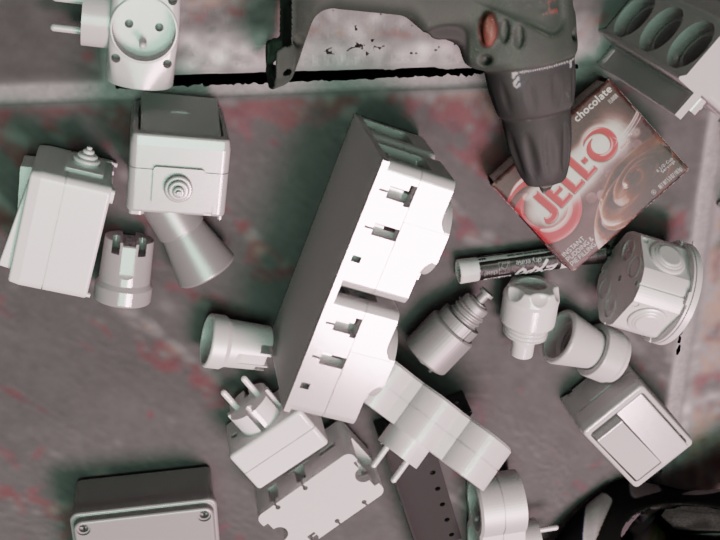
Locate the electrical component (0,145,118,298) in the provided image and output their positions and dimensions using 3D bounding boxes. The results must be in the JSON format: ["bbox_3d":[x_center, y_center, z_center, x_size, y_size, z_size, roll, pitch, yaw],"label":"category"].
[{"bbox_3d":[-0.200,-0.040,0.718,0.061,0.061,0.096,13,111,-16],"label":"electrical component"}]

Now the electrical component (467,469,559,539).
[{"bbox_3d":[0.132,0.230,0.909,0.074,0.052,0.138,-7,115,-8],"label":"electrical component"}]

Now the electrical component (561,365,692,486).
[{"bbox_3d":[0.222,0.128,0.875,0.062,0.061,0.096,-41,115,9],"label":"electrical component"}]

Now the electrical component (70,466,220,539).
[{"bbox_3d":[-0.165,0.217,0.844,0.109,0.056,0.108,-5,115,-9],"label":"electrical component"}]

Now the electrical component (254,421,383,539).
[{"bbox_3d":[-0.034,0.168,0.847,0.089,0.055,0.050,-36,115,7],"label":"electrical component"}]

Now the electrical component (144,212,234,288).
[{"bbox_3d":[-0.123,-0.026,0.752,0.044,0.044,0.065,-28,111,2],"label":"electrical component"}]

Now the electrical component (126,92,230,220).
[{"bbox_3d":[-0.118,-0.074,0.698,0.062,0.096,0.061,3,113,-13],"label":"electrical component"}]

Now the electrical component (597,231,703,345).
[{"bbox_3d":[0.218,0.013,0.813,0.051,0.080,0.080,16,110,-12],"label":"electrical component"}]

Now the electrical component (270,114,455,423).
[{"bbox_3d":[0.000,0.000,0.750,0.060,0.105,0.186,16,110,-17],"label":"electrical component"}]

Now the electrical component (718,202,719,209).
[{"bbox_3d":[0.315,-0.022,0.832,0.083,0.047,0.075,29,106,-21],"label":"electrical component"}]

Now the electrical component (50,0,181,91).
[{"bbox_3d":[-0.155,-0.158,0.682,0.079,0.044,0.077,4,113,-13],"label":"electrical component"}]

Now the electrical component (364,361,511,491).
[{"bbox_3d":[0.039,0.125,0.814,0.138,0.052,0.073,37,84,0],"label":"electrical component"}]

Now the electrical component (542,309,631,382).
[{"bbox_3d":[0.178,0.061,0.845,0.055,0.045,0.045,21,108,-19],"label":"electrical component"}]

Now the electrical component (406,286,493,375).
[{"bbox_3d":[0.071,0.045,0.820,0.040,0.040,0.078,38,103,-23],"label":"electrical component"}]

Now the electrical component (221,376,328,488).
[{"bbox_3d":[-0.075,0.112,0.819,0.066,0.047,0.076,-34,115,6],"label":"electrical component"}]

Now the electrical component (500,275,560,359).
[{"bbox_3d":[0.129,0.038,0.827,0.043,0.043,0.062,0,116,-11],"label":"electrical component"}]

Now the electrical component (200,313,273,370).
[{"bbox_3d":[-0.091,0.055,0.795,0.046,0.040,0.040,9,112,-21],"label":"electrical component"}]

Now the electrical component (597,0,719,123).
[{"bbox_3d":[0.219,-0.144,0.718,0.063,0.121,0.078,33,104,-25],"label":"electrical component"}]

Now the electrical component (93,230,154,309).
[{"bbox_3d":[-0.165,-0.001,0.756,0.040,0.040,0.046,7,106,-14],"label":"electrical component"}]
